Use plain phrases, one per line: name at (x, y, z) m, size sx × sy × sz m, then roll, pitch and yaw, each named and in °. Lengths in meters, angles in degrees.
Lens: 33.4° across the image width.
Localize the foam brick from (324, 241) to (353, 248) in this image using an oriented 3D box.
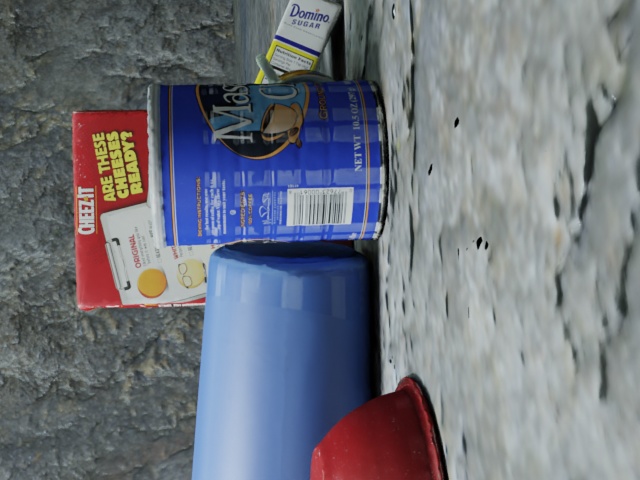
foam brick at (-0.016, 0.016, 0.808) m, size 0.051 × 0.078 × 0.053 m, roll -179°, pitch 87°, yaw -83°

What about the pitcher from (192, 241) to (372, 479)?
pitcher at (-0.020, 0.124, 0.734) m, size 0.149 × 0.144 × 0.243 m, roll -156°, pitch 67°, yaw -70°

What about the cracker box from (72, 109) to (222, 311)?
cracker box at (-0.097, -0.026, 0.904) m, size 0.072 × 0.213 × 0.164 m, roll 133°, pitch 134°, yaw -81°

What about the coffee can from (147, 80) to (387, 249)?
coffee can at (-0.035, -0.048, 0.672) m, size 0.103 × 0.140 × 0.103 m, roll 178°, pitch 90°, yaw -84°

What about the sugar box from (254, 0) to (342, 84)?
sugar box at (-0.037, -0.098, 0.829) m, size 0.093 × 0.048 × 0.176 m, roll 140°, pitch 149°, yaw -82°

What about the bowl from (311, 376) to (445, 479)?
bowl at (0.027, 0.155, 0.568) m, size 0.162 × 0.055 × 0.162 m, roll 177°, pitch 90°, yaw -84°
